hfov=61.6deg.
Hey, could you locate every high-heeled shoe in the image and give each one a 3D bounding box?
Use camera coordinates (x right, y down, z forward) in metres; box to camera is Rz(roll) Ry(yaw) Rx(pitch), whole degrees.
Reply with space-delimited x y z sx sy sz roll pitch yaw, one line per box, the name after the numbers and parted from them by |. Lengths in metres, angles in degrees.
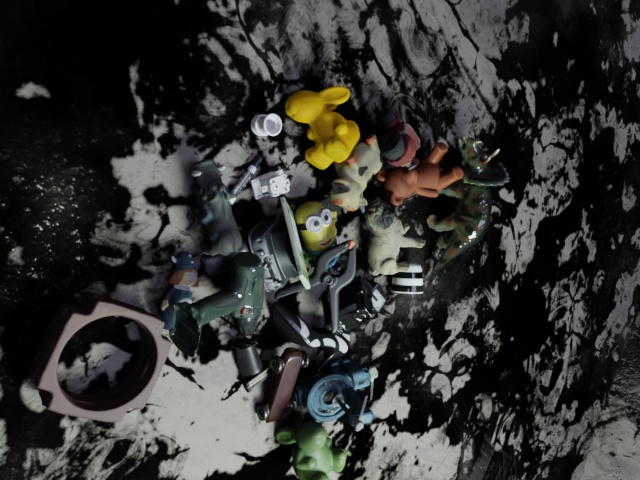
-0.012 0.198 1.266 0.145 0.086 0.248 -51 123 -34 | high-heeled shoe

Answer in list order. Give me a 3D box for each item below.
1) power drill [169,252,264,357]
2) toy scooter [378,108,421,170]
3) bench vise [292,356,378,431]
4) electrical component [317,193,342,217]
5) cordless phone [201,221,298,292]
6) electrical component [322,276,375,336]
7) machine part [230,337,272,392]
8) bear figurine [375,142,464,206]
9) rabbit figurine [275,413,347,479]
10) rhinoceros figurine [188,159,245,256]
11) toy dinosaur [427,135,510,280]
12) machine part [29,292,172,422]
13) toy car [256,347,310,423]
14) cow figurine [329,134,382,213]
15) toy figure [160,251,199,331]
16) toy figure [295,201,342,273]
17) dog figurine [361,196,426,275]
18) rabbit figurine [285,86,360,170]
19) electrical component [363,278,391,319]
-0.189 0.144 1.051 0.207 0.086 0.231 -23 140 -42 | power drill
0.203 -0.232 1.317 0.135 0.075 0.184 39 35 -36 | toy scooter
0.061 0.366 1.257 0.223 0.241 0.128 1 103 -23 | bench vise
0.022 -0.080 1.271 0.094 0.021 0.063 -35 117 -29 | electrical component
-0.148 0.055 1.138 0.184 0.089 0.146 -26 116 -20 | cordless phone
0.066 0.148 1.276 0.058 0.115 0.134 50 25 -34 | electrical component
-0.150 0.270 1.182 0.084 0.039 0.138 -31 129 -21 | machine part
0.249 -0.167 1.376 0.196 0.132 0.120 -10 66 -41 | bear figurine
-0.018 0.473 1.255 0.121 0.159 0.170 -31 135 -33 | rabbit figurine
-0.204 -0.060 1.035 0.073 0.112 0.190 -16 89 -31 | rhinoceros figurine
0.406 -0.074 1.472 0.131 0.192 0.404 3 95 -37 | toy dinosaur
-0.387 0.207 0.956 0.201 0.087 0.201 28 80 -37 | machine part
-0.088 0.329 1.221 0.089 0.053 0.202 -5 122 -41 | toy car
0.082 -0.147 1.254 0.195 0.086 0.127 -52 125 -37 | cow figurine
-0.271 0.100 1.050 0.064 0.058 0.154 25 78 -79 | toy figure
-0.005 -0.002 1.228 0.082 0.089 0.179 -49 135 -40 | toy figure
0.139 -0.003 1.311 0.190 0.121 0.172 28 95 -40 | dog figurine
0.006 -0.264 1.171 0.173 0.122 0.162 38 74 -17 | rabbit figurine
0.122 0.141 1.375 0.119 0.048 0.075 44 70 -35 | electrical component
